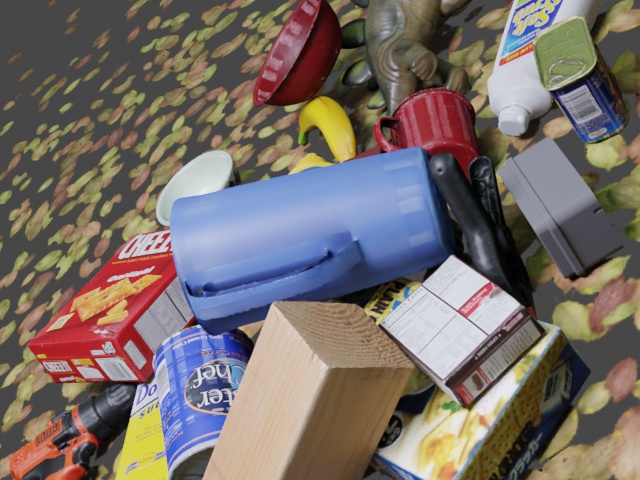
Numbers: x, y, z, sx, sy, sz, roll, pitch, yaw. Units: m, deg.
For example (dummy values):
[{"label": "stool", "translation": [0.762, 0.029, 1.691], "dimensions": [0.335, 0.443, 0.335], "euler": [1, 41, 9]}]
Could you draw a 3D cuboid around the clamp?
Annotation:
[{"label": "clamp", "translation": [0.152, -0.003, 0.946], "dimensions": [0.039, 0.171, 0.120], "euler": [-20, 2, 32]}]

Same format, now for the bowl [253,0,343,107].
[{"label": "bowl", "translation": [-0.019, -0.221, 1.291], "dimensions": [0.162, 0.055, 0.162], "euler": [-53, 20, 28]}]

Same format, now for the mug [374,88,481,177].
[{"label": "mug", "translation": [0.112, -0.099, 1.105], "dimensions": [0.081, 0.117, 0.093], "euler": [-96, 25, -45]}]

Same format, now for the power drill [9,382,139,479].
[{"label": "power drill", "translation": [-0.252, 0.249, 1.137], "dimensions": [0.184, 0.057, 0.188], "euler": [-37, 32, 9]}]

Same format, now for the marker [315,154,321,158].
[{"label": "marker", "translation": [-0.040, -0.058, 1.295], "dimensions": [0.121, 0.020, 0.020], "euler": [-50, 34, -11]}]

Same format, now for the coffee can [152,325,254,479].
[{"label": "coffee can", "translation": [-0.100, 0.164, 1.009], "dimensions": [0.103, 0.102, 0.140], "euler": [-32, 44, 15]}]

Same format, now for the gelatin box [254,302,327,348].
[{"label": "gelatin box", "translation": [-0.024, 0.104, 0.973], "dimensions": [0.089, 0.030, 0.073], "euler": [-34, 16, 18]}]

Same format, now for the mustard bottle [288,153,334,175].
[{"label": "mustard bottle", "translation": [-0.007, -0.035, 1.200], "dimensions": [0.096, 0.058, 0.191], "euler": [-27, 36, 20]}]

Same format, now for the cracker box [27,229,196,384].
[{"label": "cracker box", "translation": [-0.212, 0.071, 1.242], "dimensions": [0.164, 0.072, 0.213], "euler": [-8, 33, 41]}]

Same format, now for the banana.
[{"label": "banana", "translation": [0.010, -0.134, 1.268], "dimensions": [0.037, 0.069, 0.198], "euler": [-12, 17, -13]}]

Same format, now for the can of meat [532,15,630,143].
[{"label": "can of meat", "translation": [0.255, -0.155, 1.040], "dimensions": [0.058, 0.084, 0.102], "euler": [-26, 36, 23]}]

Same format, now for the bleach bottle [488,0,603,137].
[{"label": "bleach bottle", "translation": [0.243, -0.215, 1.142], "dimensions": [0.103, 0.068, 0.250], "euler": [-7, 49, 41]}]

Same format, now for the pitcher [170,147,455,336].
[{"label": "pitcher", "translation": [-0.006, 0.001, 0.964], "dimensions": [0.243, 0.145, 0.149], "euler": [-15, 65, 11]}]

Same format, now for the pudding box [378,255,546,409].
[{"label": "pudding box", "translation": [0.110, 0.070, 0.854], "dimensions": [0.090, 0.039, 0.114], "euler": [-44, 30, -4]}]

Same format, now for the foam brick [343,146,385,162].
[{"label": "foam brick", "translation": [0.062, -0.051, 1.129], "dimensions": [0.053, 0.078, 0.051], "euler": [-22, 40, 29]}]

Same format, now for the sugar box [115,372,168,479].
[{"label": "sugar box", "translation": [-0.156, 0.199, 1.101], "dimensions": [0.093, 0.048, 0.176], "euler": [-26, 38, 24]}]

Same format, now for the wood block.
[{"label": "wood block", "translation": [-0.018, 0.160, 0.860], "dimensions": [0.091, 0.090, 0.206], "euler": [47, 122, 45]}]
